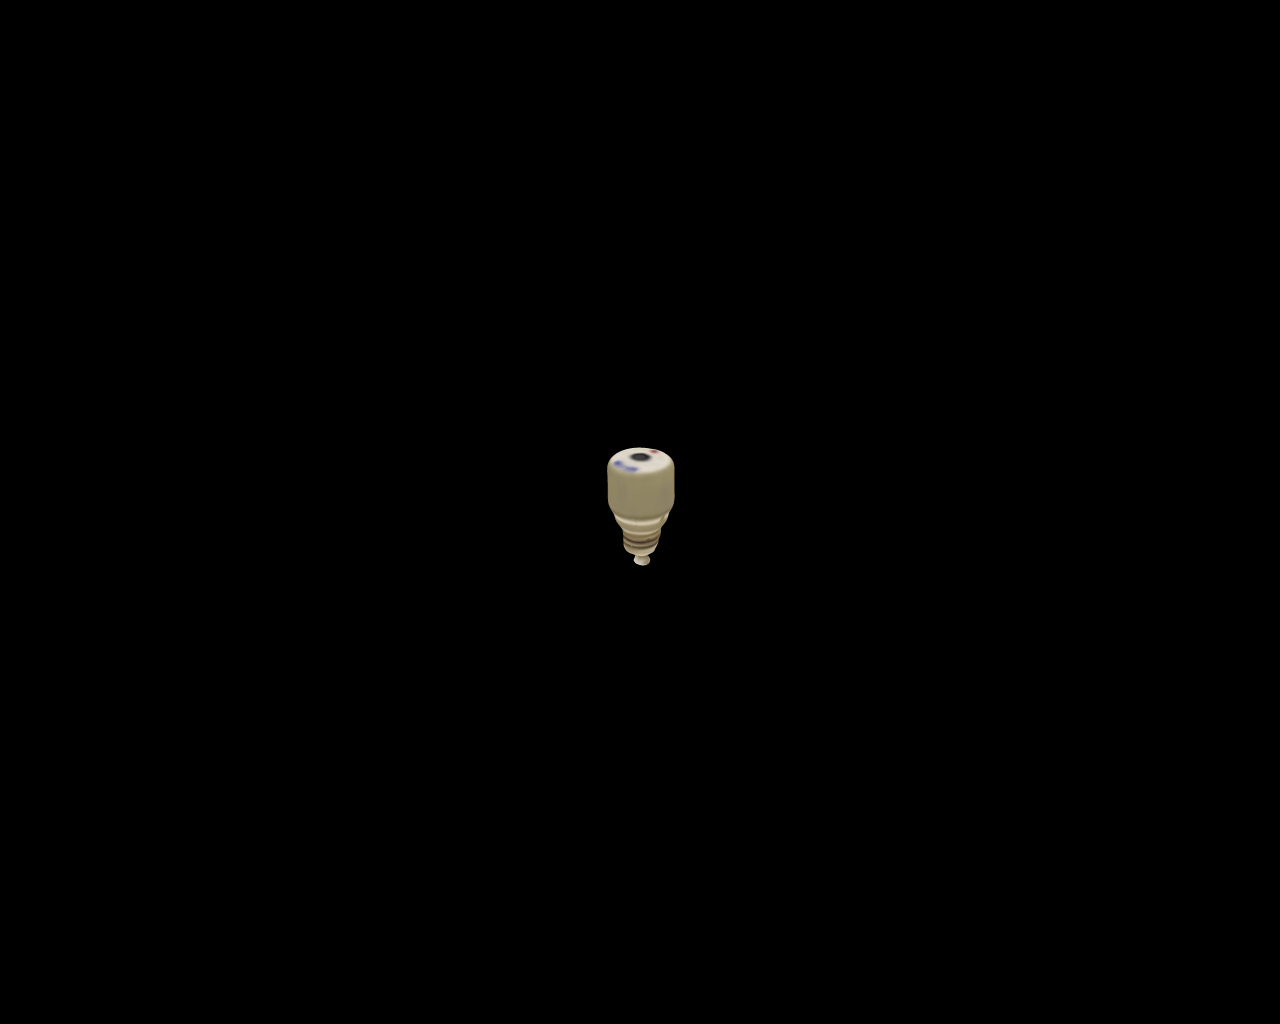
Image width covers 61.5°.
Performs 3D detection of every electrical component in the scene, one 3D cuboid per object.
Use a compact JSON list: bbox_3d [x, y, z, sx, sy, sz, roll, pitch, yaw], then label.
[{"bbox_3d":[0.001,-0.003,0.650,0.040,0.078,0.040,0,27,0],"label":"electrical component"}]
